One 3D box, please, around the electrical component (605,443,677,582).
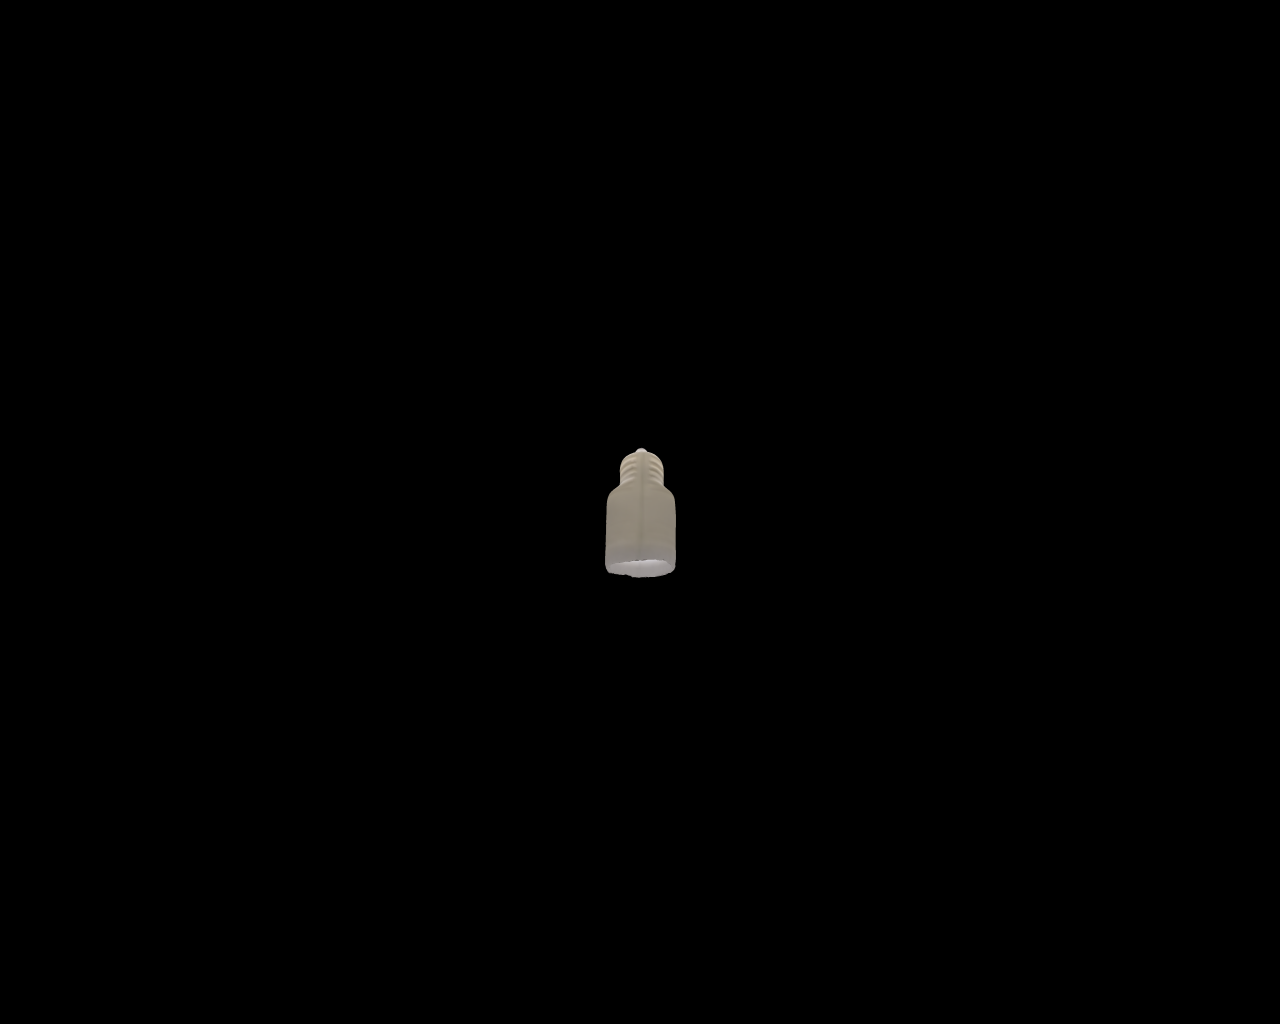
[{"bbox_3d":[0.001,-0.003,0.650,0.043,0.081,0.043,0,-19,0],"label":"electrical component"}]
